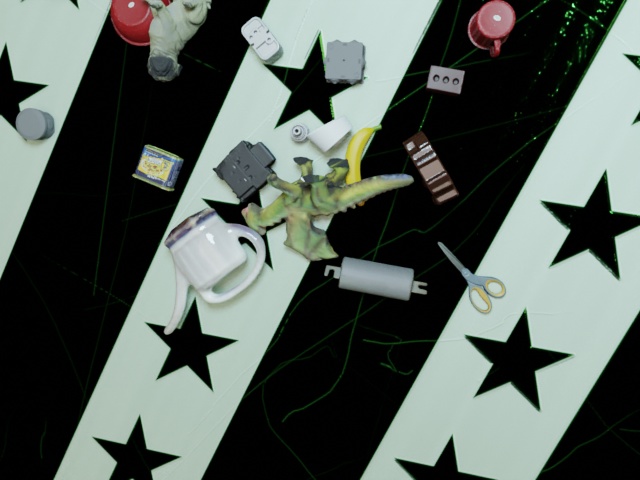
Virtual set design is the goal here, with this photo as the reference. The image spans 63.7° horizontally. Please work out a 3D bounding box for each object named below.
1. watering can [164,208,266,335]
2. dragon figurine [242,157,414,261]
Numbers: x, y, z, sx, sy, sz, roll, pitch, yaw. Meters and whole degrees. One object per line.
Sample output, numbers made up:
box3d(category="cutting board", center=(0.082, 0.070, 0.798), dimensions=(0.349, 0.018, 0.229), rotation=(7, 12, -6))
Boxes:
box3d(category="watering can", center=(-0.298, 0.067, 1.256), dimensions=(0.346, 0.224, 0.104), rotation=(-36, 0, 9))
box3d(category="dragon figurine", center=(0.004, -0.061, 1.212), dimensions=(0.410, 0.237, 0.125), rotation=(7, 31, 12))
